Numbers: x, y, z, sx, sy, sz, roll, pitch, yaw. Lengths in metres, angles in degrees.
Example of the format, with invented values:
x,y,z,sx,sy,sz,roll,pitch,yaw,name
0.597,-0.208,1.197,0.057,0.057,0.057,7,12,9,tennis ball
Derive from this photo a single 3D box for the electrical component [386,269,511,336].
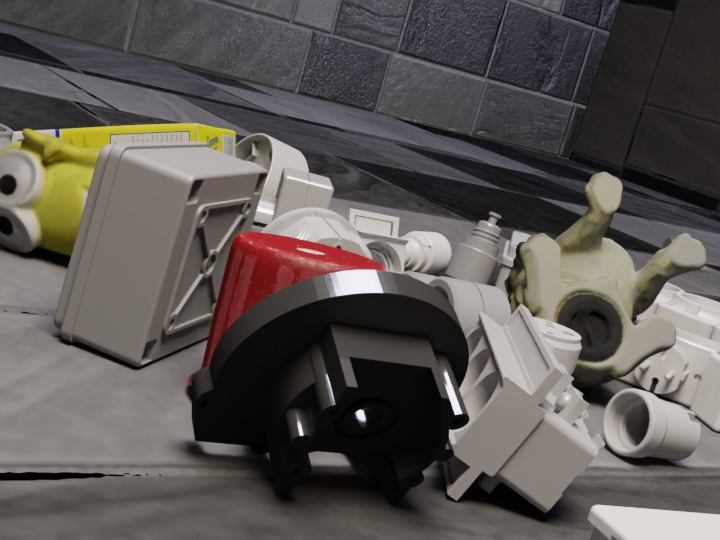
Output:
x,y,z,sx,sy,sz,roll,pitch,yaw,name
0.057,0.032,0.690,0.074,0.052,0.138,11,-1,-25,electrical component

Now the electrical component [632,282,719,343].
x,y,z,sx,sy,sz,roll,pitch,yaw,name
0.282,0.057,0.903,0.150,0.061,0.089,25,15,36,electrical component

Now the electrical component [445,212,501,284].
x,y,z,sx,sy,sz,roll,pitch,yaw,name
0.108,-0.016,0.984,0.040,0.078,0.040,24,-1,0,electrical component

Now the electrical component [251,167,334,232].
x,y,z,sx,sy,sz,roll,pitch,yaw,name
-0.068,-0.036,0.813,0.076,0.083,0.047,14,12,-8,electrical component

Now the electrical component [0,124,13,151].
x,y,z,sx,sy,sz,roll,pitch,yaw,name
-0.288,-0.079,0.784,0.054,0.059,0.095,6,16,-42,electrical component

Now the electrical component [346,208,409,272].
x,y,z,sx,sy,sz,roll,pitch,yaw,name
0.000,0.000,0.779,0.042,0.081,0.064,10,-9,-28,electrical component

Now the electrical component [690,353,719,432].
x,y,z,sx,sy,sz,roll,pitch,yaw,name
0.292,0.099,0.755,0.083,0.047,0.075,13,12,-15,electrical component

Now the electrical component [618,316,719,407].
x,y,z,sx,sy,sz,roll,pitch,yaw,name
0.227,0.071,0.800,0.066,0.047,0.077,21,13,24,electrical component

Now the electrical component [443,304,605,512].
x,y,z,sx,sy,sz,roll,pitch,yaw,name
0.079,0.071,0.557,0.063,0.078,0.121,37,10,-7,electrical component

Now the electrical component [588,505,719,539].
x,y,z,sx,sy,sz,roll,pitch,yaw,name
0.136,0.131,0.396,0.100,0.048,0.100,10,13,-26,electrical component

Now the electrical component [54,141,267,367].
x,y,z,sx,sy,sz,roll,pitch,yaw,name
-0.107,-0.013,0.597,0.056,0.108,0.109,21,13,13,electrical component

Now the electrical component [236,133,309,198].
x,y,z,sx,sy,sz,roll,pitch,yaw,name
-0.089,-0.064,0.894,0.064,0.099,0.099,16,10,-35,electrical component

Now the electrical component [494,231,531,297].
x,y,z,sx,sy,sz,roll,pitch,yaw,name
0.166,0.007,0.990,0.078,0.057,0.113,17,12,6,electrical component

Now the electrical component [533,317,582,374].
x,y,z,sx,sy,sz,roll,pitch,yaw,name
0.110,0.061,0.668,0.045,0.055,0.045,15,12,-3,electrical component

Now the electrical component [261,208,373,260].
x,y,z,sx,sy,sz,roll,pitch,yaw,name
-0.029,0.004,0.693,0.080,0.080,0.051,11,19,-25,electrical component

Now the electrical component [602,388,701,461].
x,y,z,sx,sy,sz,roll,pitch,yaw,name
0.176,0.095,0.647,0.046,0.040,0.040,16,10,-32,electrical component

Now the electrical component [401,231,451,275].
x,y,z,sx,sy,sz,roll,pitch,yaw,name
0.050,-0.015,0.980,0.040,0.040,0.078,24,14,34,electrical component
